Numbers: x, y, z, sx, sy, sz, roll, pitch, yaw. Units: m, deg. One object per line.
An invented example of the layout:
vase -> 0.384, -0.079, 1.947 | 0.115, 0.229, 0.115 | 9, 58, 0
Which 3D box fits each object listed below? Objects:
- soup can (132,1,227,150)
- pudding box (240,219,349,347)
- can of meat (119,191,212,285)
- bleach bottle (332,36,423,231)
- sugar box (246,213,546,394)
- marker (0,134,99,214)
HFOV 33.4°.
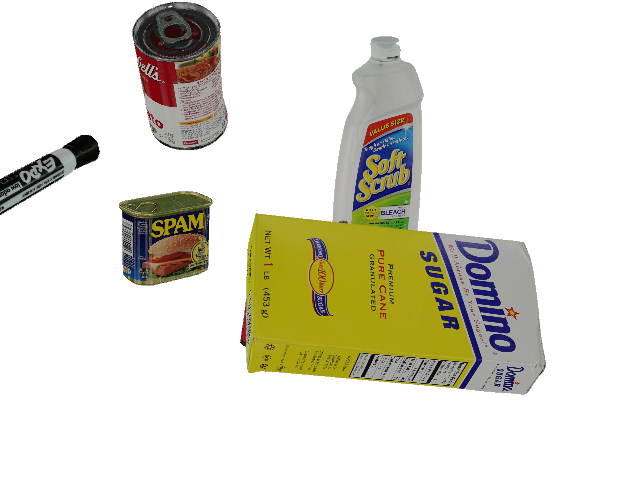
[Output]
soup can -> -0.111, -0.131, 0.861 | 0.068, 0.068, 0.102 | 0, -38, 0
pudding box -> -0.012, 0.040, 0.896 | 0.039, 0.090, 0.113 | 31, 36, 32
can of meat -> -0.170, -0.003, 1.180 | 0.101, 0.084, 0.058 | -12, 24, -39
bleach bottle -> 0.059, -0.095, 1.160 | 0.102, 0.251, 0.068 | -4, 25, -7
sugar box -> 0.043, 0.038, 0.650 | 0.176, 0.093, 0.048 | 4, -35, -7
marker -> -0.175, -0.038, 0.651 | 0.020, 0.020, 0.121 | 0, 24, 28
